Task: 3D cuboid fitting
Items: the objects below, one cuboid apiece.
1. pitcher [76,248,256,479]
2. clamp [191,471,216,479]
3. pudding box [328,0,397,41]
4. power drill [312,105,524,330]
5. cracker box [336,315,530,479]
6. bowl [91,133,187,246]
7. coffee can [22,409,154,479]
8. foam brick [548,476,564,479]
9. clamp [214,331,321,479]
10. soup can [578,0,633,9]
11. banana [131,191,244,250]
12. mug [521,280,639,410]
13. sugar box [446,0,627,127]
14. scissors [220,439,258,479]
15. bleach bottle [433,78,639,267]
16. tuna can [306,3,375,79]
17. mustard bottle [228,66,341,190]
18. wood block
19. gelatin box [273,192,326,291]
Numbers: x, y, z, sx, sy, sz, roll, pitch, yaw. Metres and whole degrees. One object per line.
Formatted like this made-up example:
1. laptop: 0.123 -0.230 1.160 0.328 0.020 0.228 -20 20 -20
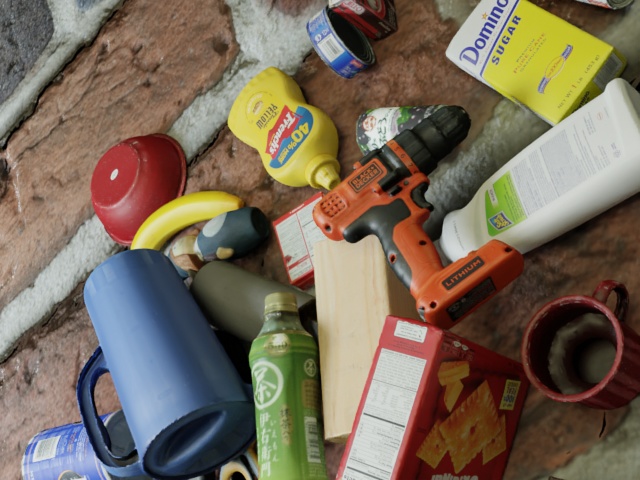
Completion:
1. pitcher: -0.177 0.131 1.144 0.145 0.148 0.243 -55 49 28
2. clamp: -0.161 0.301 1.202 0.120 0.039 0.171 -12 69 30
3. pudding box: 0.046 -0.301 1.240 0.039 0.089 0.113 -24 59 31
4. power drill: 0.107 -0.022 1.011 0.184 0.057 0.188 -39 57 2
5. cracker box: 0.100 0.192 0.953 0.072 0.164 0.213 10 79 43
6. bowl: -0.253 -0.076 1.417 0.162 0.055 0.162 -16 63 34
7. coffee can: -0.267 0.262 1.262 0.141 0.102 0.103 -19 62 33
8. foam brick: 0.220 0.248 0.908 0.053 0.051 0.078 5 76 40
9. clamp: -0.096 0.160 1.208 0.165 0.036 0.210 -51 52 10
10. soup can: 0.264 -0.274 1.069 0.102 0.068 0.068 28 91 41
11. banana: -0.179 -0.016 1.348 0.198 0.037 0.069 -37 85 25
12. mug: 0.240 0.091 0.933 0.093 0.081 0.117 17 84 41
13. sugar box: 0.216 -0.186 1.087 0.093 0.048 0.176 -54 50 7
14. scissors: -0.105 0.213 1.165 0.202 0.016 0.096 42 101 34
15. bleach bottle: 0.206 -0.046 1.030 0.251 0.068 0.102 -32 51 29
16. tuna can: 0.024 -0.229 1.233 0.034 0.086 0.086 -36 54 25
17. mustard bottle: -0.031 -0.118 1.252 0.096 0.058 0.192 -50 50 11
18. wood block: 0.058 0.098 1.072 0.090 0.090 0.206 -19 62 32
19. gelatin box: -0.008 0.002 1.204 0.073 0.030 0.089 -33 56 24
